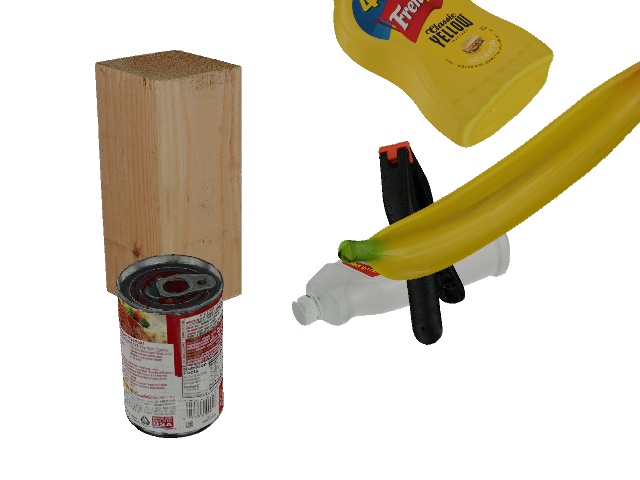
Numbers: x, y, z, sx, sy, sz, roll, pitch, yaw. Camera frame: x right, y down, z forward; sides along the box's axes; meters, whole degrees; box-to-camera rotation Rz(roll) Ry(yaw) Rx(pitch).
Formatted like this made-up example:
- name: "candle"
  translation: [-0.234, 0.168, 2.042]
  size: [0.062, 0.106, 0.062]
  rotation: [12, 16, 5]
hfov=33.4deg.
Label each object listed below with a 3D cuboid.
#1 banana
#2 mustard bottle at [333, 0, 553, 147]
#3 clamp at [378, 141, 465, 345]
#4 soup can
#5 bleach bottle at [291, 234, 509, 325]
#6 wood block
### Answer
- name: "banana"
  translation: [0.102, -0.029, 0.582]
  size: [0.198, 0.037, 0.069]
  rotation: [-33, -12, 0]
- name: "mustard bottle"
  translation: [0.067, -0.155, 0.774]
  size: [0.096, 0.192, 0.058]
  rotation: [-40, -23, -20]
- name: "clamp"
  translation: [0.084, 0.003, 0.922]
  size: [0.039, 0.171, 0.120]
  rotation: [-17, 18, 17]
- name: "soup can"
  translation: [-0.097, 0.070, 0.699]
  size: [0.068, 0.102, 0.068]
  rotation: [2, 30, -1]
- name: "bleach bottle"
  translation: [0.086, 0.039, 1.206]
  size: [0.250, 0.068, 0.103]
  rotation: [-23, 39, -23]
- name: "wood block"
  translation: [-0.128, -0.050, 0.914]
  size: [0.091, 0.206, 0.090]
  rotation: [21, 29, 40]
